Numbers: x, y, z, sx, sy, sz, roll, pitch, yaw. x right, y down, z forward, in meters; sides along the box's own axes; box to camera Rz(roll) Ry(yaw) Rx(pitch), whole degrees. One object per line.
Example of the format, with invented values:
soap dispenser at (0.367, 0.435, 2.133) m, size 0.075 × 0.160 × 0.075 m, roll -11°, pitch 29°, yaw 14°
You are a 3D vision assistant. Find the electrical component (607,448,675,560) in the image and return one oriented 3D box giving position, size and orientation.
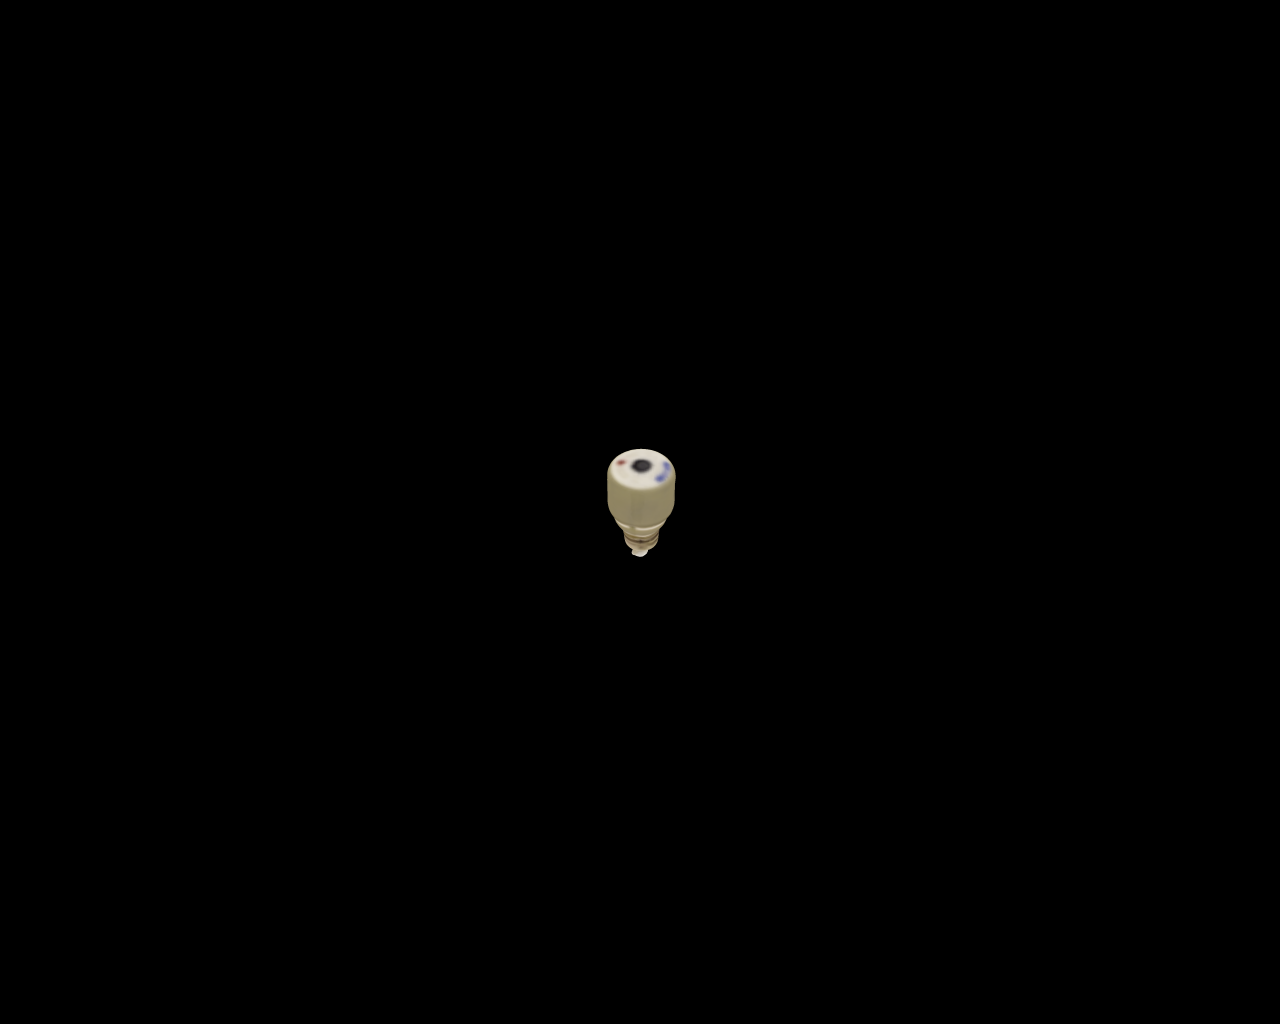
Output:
electrical component at (0.001, -0.003, 0.650) m, size 0.040 × 0.078 × 0.040 m, roll 0°, pitch 43°, yaw 0°
